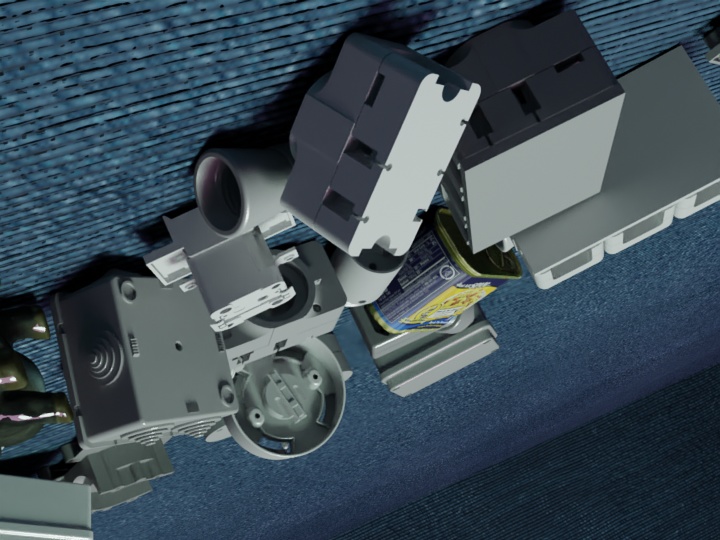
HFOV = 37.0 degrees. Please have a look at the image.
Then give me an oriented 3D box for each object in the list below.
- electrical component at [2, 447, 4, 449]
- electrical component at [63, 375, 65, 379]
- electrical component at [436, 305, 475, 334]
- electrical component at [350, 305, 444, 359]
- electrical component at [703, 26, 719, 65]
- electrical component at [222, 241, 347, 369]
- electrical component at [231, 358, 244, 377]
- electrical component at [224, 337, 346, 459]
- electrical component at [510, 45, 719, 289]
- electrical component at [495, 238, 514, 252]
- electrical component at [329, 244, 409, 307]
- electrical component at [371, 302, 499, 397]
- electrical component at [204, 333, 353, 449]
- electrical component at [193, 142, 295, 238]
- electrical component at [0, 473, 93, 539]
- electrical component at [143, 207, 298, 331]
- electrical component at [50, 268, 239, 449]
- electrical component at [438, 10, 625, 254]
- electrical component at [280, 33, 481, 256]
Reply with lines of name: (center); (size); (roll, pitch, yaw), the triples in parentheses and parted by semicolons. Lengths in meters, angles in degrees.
electrical component: (-0.254, 0.105, 0.682); (0.046, 0.040, 0.040); (-25, 165, 20)
electrical component: (-0.151, 0.073, 0.714); (0.080, 0.051, 0.080); (-24, 163, -8)
electrical component: (0.071, 0.033, 0.937); (0.043, 0.043, 0.062); (-34, 160, 24)
electrical component: (0.031, 0.040, 0.891); (0.066, 0.047, 0.076); (-24, 163, -7)
electrical component: (0.284, -0.152, 0.658); (0.121, 0.063, 0.079); (-38, 160, 35)
electrical component: (-0.060, 0.022, 0.698); (0.089, 0.050, 0.055); (-20, 162, -19)
electrical component: (-0.110, 0.068, 0.774); (0.043, 0.043, 0.062); (-37, 161, 32)
electrical component: (-0.062, 0.101, 0.858); (0.099, 0.099, 0.064); (-19, 168, -24)
electrical component: (0.162, -0.063, 0.700); (0.150, 0.089, 0.062); (-28, 163, 6)
electrical component: (0.118, -0.044, 0.770); (0.055, 0.045, 0.045); (-25, 163, -4)
electrical component: (0.000, 0.000, 0.731); (0.043, 0.043, 0.081); (-18, 162, -25)
electrical component: (0.069, 0.068, 1.014); (0.113, 0.057, 0.078); (-28, 163, 6)
electrical component: (-0.069, 0.116, 0.925); (0.138, 0.073, 0.052); (-25, 163, -4)
electrical component: (-0.045, -0.044, 0.539); (0.065, 0.044, 0.044); (-18, 162, -40)
electrical component: (-0.286, 0.210, 0.864); (0.109, 0.056, 0.109); (16, 140, -34)
electrical component: (-0.069, -0.005, 0.579); (0.081, 0.063, 0.042); (-25, 163, -3)
electrical component: (-0.120, 0.049, 0.611); (0.048, 0.099, 0.100); (-20, 168, 30)
electrical component: (0.087, -0.074, 0.603); (0.089, 0.061, 0.150); (-26, 163, 0)
electrical component: (0.006, -0.059, 0.503); (0.050, 0.056, 0.089); (-2, 121, -53)
